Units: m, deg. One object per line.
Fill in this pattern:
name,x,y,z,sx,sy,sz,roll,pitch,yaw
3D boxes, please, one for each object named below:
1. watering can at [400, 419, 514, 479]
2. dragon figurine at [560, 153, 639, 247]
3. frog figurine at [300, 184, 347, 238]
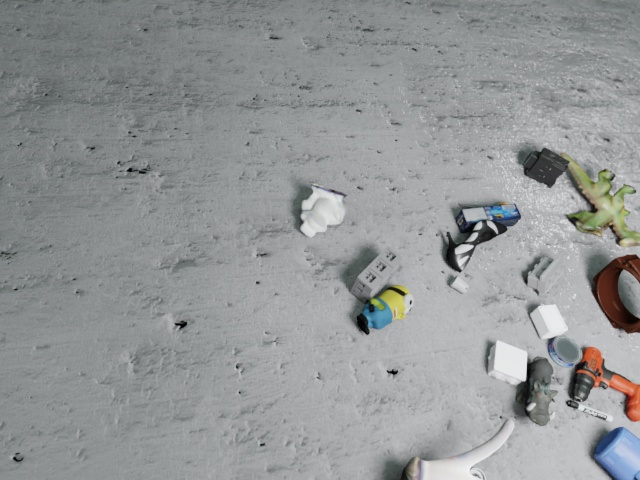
watering can,0.287,0.534,1.115,0.224,0.103,0.351,18,78,3
dragon figurine,0.971,-0.126,1.825,0.414,0.119,0.246,41,63,19
frog figurine,0.005,-0.079,1.569,0.137,0.123,0.160,21,87,-8
